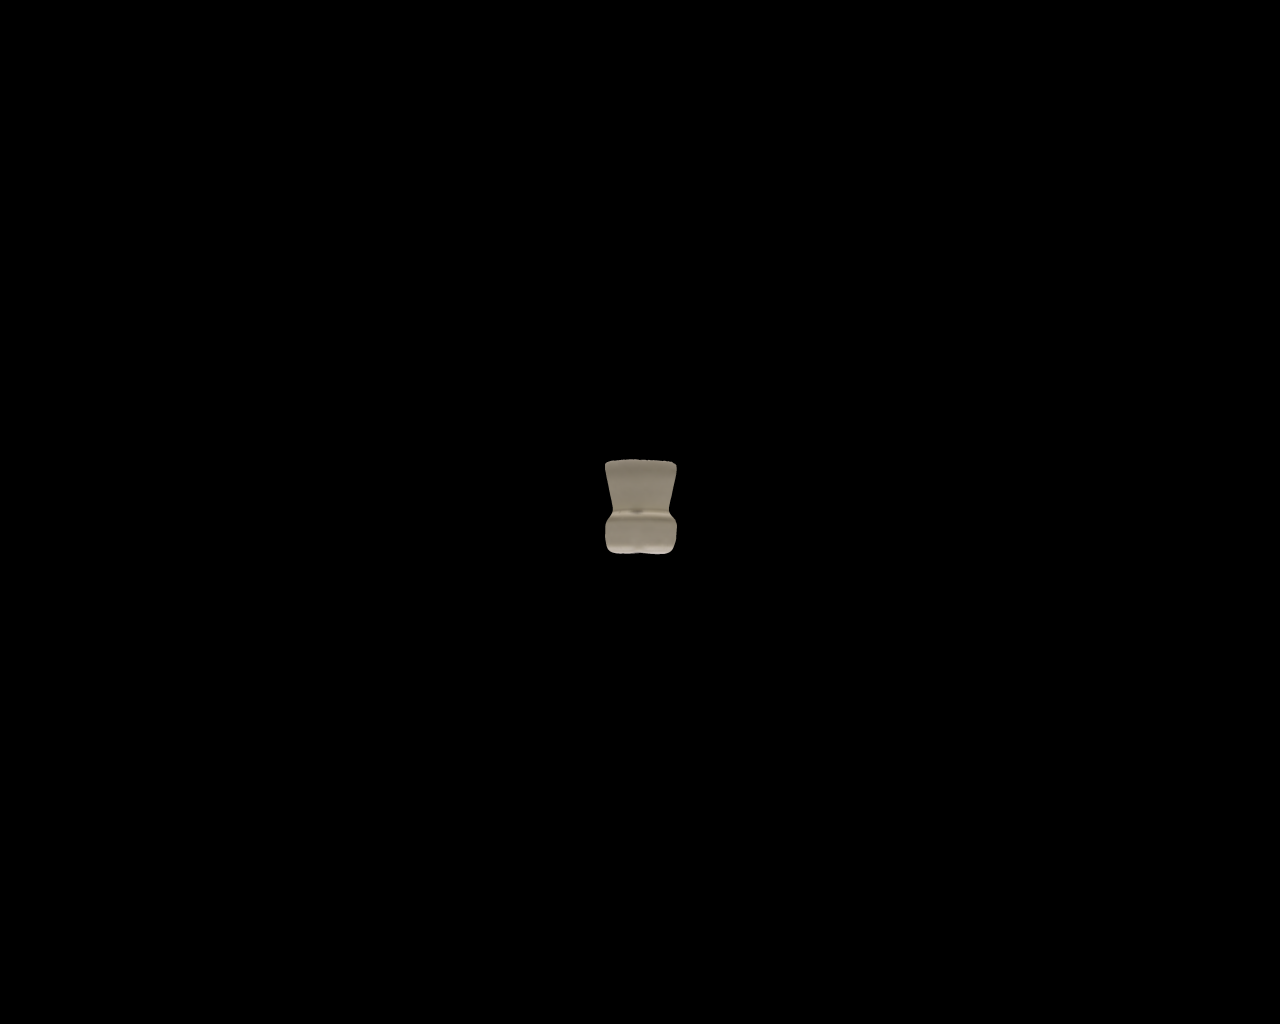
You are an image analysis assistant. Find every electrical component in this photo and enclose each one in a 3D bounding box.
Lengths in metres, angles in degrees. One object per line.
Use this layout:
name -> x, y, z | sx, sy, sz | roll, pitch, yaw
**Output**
electrical component -> 0.001, -0.003, 0.650 | 0.045, 0.055, 0.045 | 0, -4, 0
